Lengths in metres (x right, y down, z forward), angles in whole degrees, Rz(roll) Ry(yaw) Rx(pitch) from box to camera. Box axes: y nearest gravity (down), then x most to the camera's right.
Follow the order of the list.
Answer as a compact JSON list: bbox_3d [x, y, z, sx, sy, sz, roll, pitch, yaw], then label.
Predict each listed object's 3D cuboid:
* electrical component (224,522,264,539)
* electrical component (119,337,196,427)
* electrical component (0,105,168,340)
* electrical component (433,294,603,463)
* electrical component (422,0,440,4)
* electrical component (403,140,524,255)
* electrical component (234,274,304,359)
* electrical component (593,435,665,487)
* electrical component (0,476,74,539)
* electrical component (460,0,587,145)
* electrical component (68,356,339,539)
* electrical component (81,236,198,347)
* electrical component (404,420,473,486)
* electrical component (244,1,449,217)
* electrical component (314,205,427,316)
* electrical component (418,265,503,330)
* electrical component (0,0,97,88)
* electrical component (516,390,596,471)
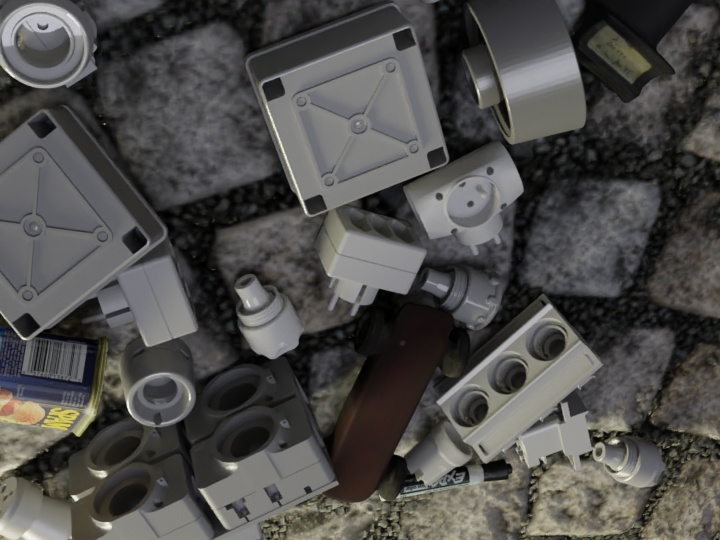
[{"bbox_3d":[-0.108,0.197,0.872,0.047,0.066,0.076,-14,94,-8],"label":"electrical component"},{"bbox_3d":[-0.149,0.083,0.796,0.055,0.047,0.055,-8,122,-12],"label":"electrical component"},{"bbox_3d":[-0.199,-0.031,0.685,0.109,0.056,0.108,-37,97,7],"label":"electrical component"},{"bbox_3d":[0.131,0.091,0.875,0.121,0.078,0.063,-42,145,10],"label":"electrical component"},{"bbox_3d":[0.036,-0.202,0.686,0.044,0.044,0.065,-43,127,10],"label":"electrical component"},{"bbox_3d":[0.082,-0.045,0.792,0.077,0.044,0.079,-27,124,0],"label":"electrical component"},{"bbox_3d":[-0.071,0.031,0.792,0.043,0.043,0.062,-27,123,0],"label":"electrical component"},{"bbox_3d":[0.239,0.170,0.969,0.062,0.043,0.043,18,113,-24],"label":"electrical component"},{"bbox_3d":[-0.253,0.189,0.831,0.055,0.045,0.045,36,105,-30],"label":"electrical component"},{"bbox_3d":[0.101,-0.135,0.709,0.060,0.108,0.108,-19,124,2],"label":"electrical component"},{"bbox_3d":[-0.123,0.147,0.808,0.186,0.105,0.060,-25,124,-1],"label":"electrical component"},{"bbox_3d":[-0.162,0.017,0.754,0.077,0.047,0.065,-19,123,-5],"label":"electrical component"},{"bbox_3d":[0.066,0.156,0.911,0.046,0.040,0.040,-41,123,17],"label":"electrical component"},{"bbox_3d":[-0.007,-0.107,0.720,0.109,0.056,0.108,-22,124,-4],"label":"electrical component"},{"bbox_3d":[0.000,0.000,0.792,0.066,0.047,0.076,14,115,-24],"label":"electrical component"},{"bbox_3d":[0.075,0.016,0.827,0.062,0.048,0.048,21,112,-19],"label":"electrical component"},{"bbox_3d":[-0.190,-0.143,0.643,0.058,0.057,0.078,-32,124,3],"label":"electrical component"},{"bbox_3d":[0.163,0.136,0.926,0.064,0.042,0.081,-20,123,-3],"label":"electrical component"}]
